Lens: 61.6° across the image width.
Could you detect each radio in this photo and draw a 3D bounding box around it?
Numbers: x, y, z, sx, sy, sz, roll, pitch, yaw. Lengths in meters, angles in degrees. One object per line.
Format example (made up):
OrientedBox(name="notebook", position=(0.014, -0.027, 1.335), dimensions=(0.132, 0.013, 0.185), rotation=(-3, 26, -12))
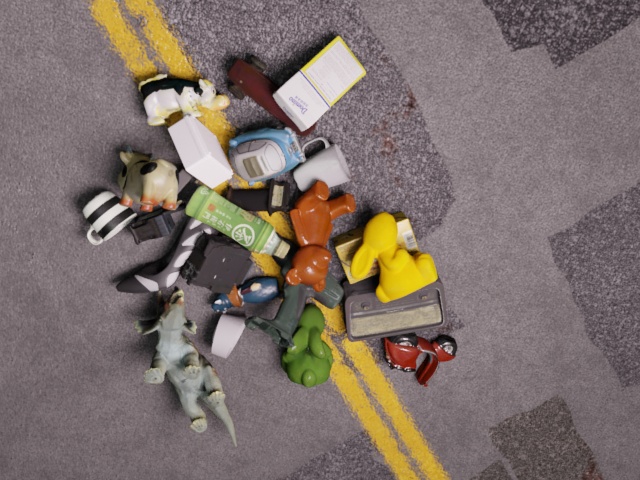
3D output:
OrientedBox(name="radio", position=(0.164, 0.143, 1.207), dimensions=(0.230, 0.073, 0.130), rotation=(-10, 121, -2))

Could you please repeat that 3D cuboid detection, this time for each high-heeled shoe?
OrientedBox(name="high-heeled shoe", position=(-0.331, 0.021, 1.141), dimensions=(0.249, 0.086, 0.145), rotation=(-17, 109, -6))

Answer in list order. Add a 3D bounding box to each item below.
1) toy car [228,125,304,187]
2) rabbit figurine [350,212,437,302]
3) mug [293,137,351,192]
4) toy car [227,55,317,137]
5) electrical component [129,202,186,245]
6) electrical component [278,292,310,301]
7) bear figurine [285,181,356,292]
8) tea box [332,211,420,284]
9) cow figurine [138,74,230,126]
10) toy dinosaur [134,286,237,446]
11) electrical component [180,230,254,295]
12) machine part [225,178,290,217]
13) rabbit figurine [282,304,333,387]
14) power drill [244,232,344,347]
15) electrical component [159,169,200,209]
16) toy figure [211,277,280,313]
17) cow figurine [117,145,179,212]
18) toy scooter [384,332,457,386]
OrientedBox(name="toy car", position=(-0.118, -0.161, 1.068), dimensions=(0.162, 0.103, 0.109), rotation=(-7, 121, 26))
OrientedBox(name="rabbit figurine", position=(0.139, 0.031, 1.106), dimensions=(0.162, 0.122, 0.173), rotation=(-24, 95, 13))
OrientedBox(name="mug", position=(-0.005, -0.152, 1.112), dimensions=(0.107, 0.081, 0.109), rotation=(-24, 113, 13))
OrientedBox(name="toy car", position=(-0.093, -0.283, 1.078), dimensions=(0.202, 0.053, 0.089), rotation=(35, 108, -18))
OrientedBox(name="electrical component", position=(-0.333, -0.038, 1.128), dimensions=(0.119, 0.075, 0.047), rotation=(-19, 110, -2))
OrientedBox(name="electrical component", position=(-0.048, 0.115, 1.222), dimensions=(0.094, 0.021, 0.063), rotation=(-38, 107, 7))
OrientedBox(name="bear figurine", position=(-0.005, -0.002, 1.097), dimensions=(0.120, 0.196, 0.132), rotation=(22, 146, -37))
OrientedBox(name="tea box", position=(0.123, 0.016, 1.179), dimensions=(0.170, 0.068, 0.098), rotation=(-20, 108, 3))
OrientedBox(name="cow figurine", position=(-0.267, -0.285, 1.060), dimensions=(0.167, 0.068, 0.098), rotation=(-13, 102, -1))
OrientedBox(name="toy dinosaur", position=(-0.292, 0.286, 1.199), dimensions=(0.131, 0.192, 0.404), rotation=(-20, 124, -4))
OrientedBox(name="electrical component", position=(-0.209, 0.050, 1.135), dimensions=(0.134, 0.058, 0.115), rotation=(17, 108, -44))
OrientedBox(name="machine part", position=(-0.132, -0.089, 1.131), dimensions=(0.139, 0.039, 0.084), rotation=(-2, 66, 4))
OrientedBox(name="rabbit figurine", position=(-0.033, 0.231, 1.206), dimensions=(0.121, 0.159, 0.170), rotation=(2, 92, 5))
OrientedBox(name="power drill", position=(-0.077, 0.108, 1.142), dimensions=(0.232, 0.207, 0.086), rotation=(33, 147, -5))
OrientedBox(name="electrical component", position=(-0.286, -0.108, 1.099), dimensions=(0.045, 0.078, 0.102), rotation=(41, 70, -15))
OrientedBox(name="toy figure", position=(-0.167, 0.122, 1.196), dimensions=(0.154, 0.058, 0.064), rotation=(-13, 121, -1))
OrientedBox(name="cow figurine", position=(-0.342, -0.122, 1.050), dimensions=(0.085, 0.195, 0.127), rotation=(18, 80, -40))
OrientedBox(name="toy scooter", position=(0.227, 0.281, 1.268), dimensions=(0.184, 0.075, 0.135), rotation=(12, 107, -13))
